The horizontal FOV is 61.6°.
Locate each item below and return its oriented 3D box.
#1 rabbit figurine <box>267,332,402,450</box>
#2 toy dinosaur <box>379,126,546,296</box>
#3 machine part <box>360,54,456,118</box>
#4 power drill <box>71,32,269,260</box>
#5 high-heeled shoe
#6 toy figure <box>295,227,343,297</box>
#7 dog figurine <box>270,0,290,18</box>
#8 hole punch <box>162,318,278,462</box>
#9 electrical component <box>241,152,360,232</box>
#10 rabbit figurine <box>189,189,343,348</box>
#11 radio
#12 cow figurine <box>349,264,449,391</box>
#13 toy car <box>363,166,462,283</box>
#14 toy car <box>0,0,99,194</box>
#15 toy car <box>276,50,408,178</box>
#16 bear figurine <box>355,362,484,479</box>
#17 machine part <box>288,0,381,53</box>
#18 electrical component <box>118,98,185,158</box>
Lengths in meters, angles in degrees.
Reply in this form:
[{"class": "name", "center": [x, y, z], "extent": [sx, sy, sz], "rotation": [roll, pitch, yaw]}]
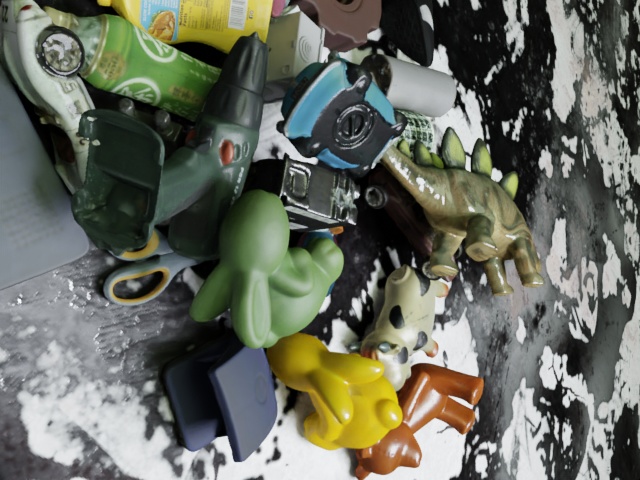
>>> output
[{"class": "rabbit figurine", "center": [0.008, 0.181, 0.661], "extent": [0.173, 0.162, 0.122], "rotation": [43, 71, -13]}, {"class": "toy dinosaur", "center": [0.202, -0.048, 0.761], "extent": [0.471, 0.105, 0.198], "rotation": [27, 53, -39]}, {"class": "machine part", "center": [0.136, -0.238, 0.840], "extent": [0.243, 0.079, 0.079], "rotation": [-4, 90, -42]}, {"class": "power drill", "center": [-0.122, -0.081, 0.488], "extent": [0.207, 0.086, 0.231], "rotation": [-50, 158, -70]}, {"class": "high-heeled shoe", "center": [0.166, -0.390, 0.859], "extent": [0.145, 0.086, 0.248], "rotation": [-16, 84, -31]}, {"class": "toy figure", "center": [-0.002, -0.003, 0.709], "extent": [0.064, 0.058, 0.154], "rotation": [25, 66, -46]}, {"class": "dog figurine", "center": [-0.084, -0.366, 0.608], "extent": [0.191, 0.109, 0.219], "rotation": [4, 89, -69]}, {"class": "hole punch", "center": [-0.093, 0.167, 0.592], "extent": [0.116, 0.092, 0.142], "rotation": [-24, 100, -46]}, {"class": "electrical component", "center": [-0.038, -0.050, 0.622], "extent": [0.115, 0.134, 0.058], "rotation": [19, 75, -39]}, {"class": "rabbit figurine", "center": [-0.067, 0.026, 0.554], "extent": [0.159, 0.121, 0.170], "rotation": [-58, 153, -27]}, {"class": "radio", "center": [-0.297, -0.065, 0.423], "extent": [0.131, 0.073, 0.229], "rotation": [-33, 108, -38]}, {"class": "cow figurine", "center": [0.118, 0.128, 0.794], "extent": [0.127, 0.086, 0.195], "rotation": [35, 61, -34]}, {"class": "toy car", "center": [0.147, -0.027, 0.812], "extent": [0.202, 0.053, 0.089], "rotation": [52, 40, 2]}, {"class": "toy car", "center": [-0.219, -0.106, 0.467], "extent": [0.056, 0.074, 0.201], "rotation": [-38, 133, -29]}, {"class": "toy car", "center": [0.017, -0.144, 0.596], "extent": [0.161, 0.103, 0.109], "rotation": [18, 117, -49]}, {"class": "bear figurine", "center": [0.139, 0.271, 0.779], "extent": [0.196, 0.132, 0.120], "rotation": [-44, 145, -43]}, {"class": "machine part", "center": [0.017, -0.352, 0.749], "extent": [0.179, 0.056, 0.179], "rotation": [2, 87, -44]}, {"class": "electrical component", "center": [-0.172, -0.110, 0.548], "extent": [0.063, 0.094, 0.021], "rotation": [18, 74, -3]}]
